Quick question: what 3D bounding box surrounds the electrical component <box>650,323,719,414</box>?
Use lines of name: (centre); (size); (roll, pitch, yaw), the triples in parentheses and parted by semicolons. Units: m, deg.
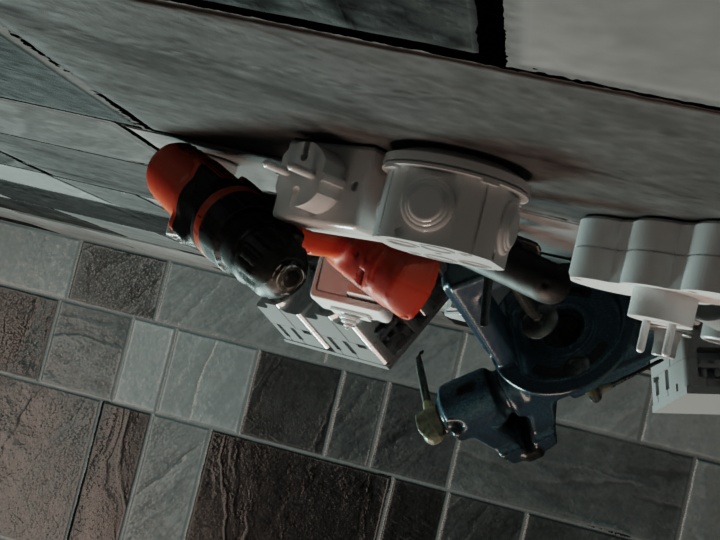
electrical component: (0.333, 0.085, 0.911); (0.150, 0.061, 0.089); (2, 162, -3)

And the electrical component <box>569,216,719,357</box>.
electrical component: (0.173, 0.012, 0.609); (0.052, 0.073, 0.138); (16, 175, -32)

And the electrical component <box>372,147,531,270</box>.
electrical component: (0.048, -0.033, 0.575); (0.080, 0.051, 0.080); (14, 176, 1)

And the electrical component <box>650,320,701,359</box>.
electrical component: (0.233, 0.035, 0.805); (0.048, 0.062, 0.048); (14, 176, 1)

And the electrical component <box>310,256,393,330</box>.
electrical component: (0.000, 0.000, 0.864); (0.062, 0.096, 0.061); (13, 171, 11)

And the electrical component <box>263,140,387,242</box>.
electrical component: (-0.022, -0.049, 0.606); (0.066, 0.047, 0.077); (10, 175, 40)

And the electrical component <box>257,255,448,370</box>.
electrical component: (-0.009, 0.019, 0.989); (0.060, 0.105, 0.186); (51, 159, -25)

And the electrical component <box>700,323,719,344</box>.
electrical component: (0.261, 0.029, 0.745); (0.040, 0.046, 0.040); (14, 176, 1)

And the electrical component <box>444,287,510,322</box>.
electrical component: (0.111, 0.018, 0.990); (0.061, 0.061, 0.096); (14, 176, -5)

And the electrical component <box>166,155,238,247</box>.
electrical component: (-0.119, -0.050, 0.793); (0.044, 0.065, 0.044); (14, 176, 1)

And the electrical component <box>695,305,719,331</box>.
electrical component: (0.235, 0.017, 0.690); (0.043, 0.043, 0.081); (11, 175, 34)
